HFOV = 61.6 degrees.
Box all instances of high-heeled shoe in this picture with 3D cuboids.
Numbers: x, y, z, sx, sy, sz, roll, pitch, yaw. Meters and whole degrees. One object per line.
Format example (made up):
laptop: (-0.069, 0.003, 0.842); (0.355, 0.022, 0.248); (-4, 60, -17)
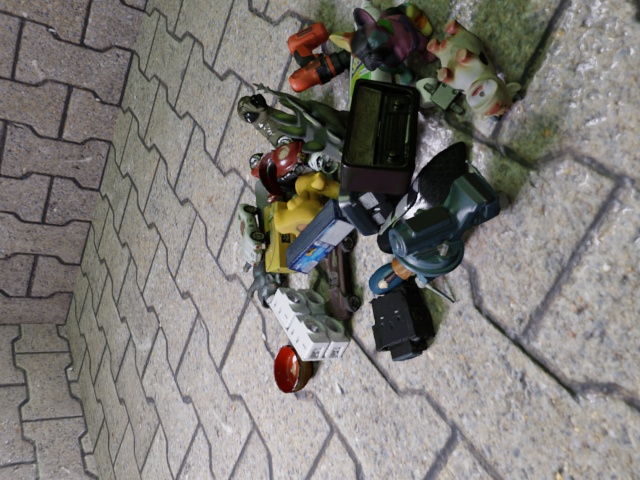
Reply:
high-heeled shoe: (0.195, -0.077, 1.038); (0.248, 0.086, 0.145); (-55, 4, 3)

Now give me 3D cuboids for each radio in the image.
radio: (0.115, -0.195, 1.009); (0.073, 0.131, 0.229); (93, -174, -59)

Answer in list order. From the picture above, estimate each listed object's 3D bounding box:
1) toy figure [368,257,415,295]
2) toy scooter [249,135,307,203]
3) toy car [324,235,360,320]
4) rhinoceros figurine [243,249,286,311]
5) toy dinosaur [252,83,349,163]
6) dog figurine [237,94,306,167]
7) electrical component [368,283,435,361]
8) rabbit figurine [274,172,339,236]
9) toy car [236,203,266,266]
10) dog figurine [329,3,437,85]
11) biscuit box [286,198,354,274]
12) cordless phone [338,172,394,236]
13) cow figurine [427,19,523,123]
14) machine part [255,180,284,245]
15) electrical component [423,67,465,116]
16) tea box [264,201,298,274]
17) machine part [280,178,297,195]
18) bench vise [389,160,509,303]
toy figure: (0.155, 0.057, 1.049); (0.154, 0.058, 0.064); (-43, 30, 45)
toy scooter: (-0.099, -0.168, 1.305); (0.184, 0.075, 0.135); (-22, 71, 38)
toy car: (0.040, 0.079, 1.208); (0.089, 0.053, 0.202); (-23, 68, 52)
rhinoceros figurine: (-0.138, 0.112, 1.429); (0.112, 0.073, 0.190); (-43, 50, 28)
toy dinosaur: (0.001, -0.254, 1.190); (0.472, 0.198, 0.105); (43, 115, 46)
dog figurine: (-0.116, -0.271, 1.355); (0.121, 0.190, 0.172); (-47, 51, 39)
electrical component: (0.156, 0.162, 1.034); (0.115, 0.058, 0.134); (-38, 55, 46)
rabbit figurine: (-0.026, -0.099, 1.278); (0.162, 0.122, 0.173); (-38, 37, 40)
toy car: (-0.179, -0.018, 1.371); (0.202, 0.056, 0.073); (-111, 27, -49)
dog figurine: (0.119, -0.399, 1.039); (0.108, 0.219, 0.191); (-30, 62, 43)
biscuit box: (-0.002, -0.004, 1.202); (0.202, 0.059, 0.063); (-45, 39, 38)
cordless phone: (0.071, -0.110, 1.123); (0.089, 0.146, 0.184); (-36, 46, 8)
cow figurine: (0.267, -0.281, 0.922); (0.085, 0.127, 0.195); (-48, 35, 37)
machine part: (-0.130, -0.076, 1.437); (0.079, 0.079, 0.243); (-29, 61, 48)
electrical component: (0.241, -0.276, 1.001); (0.094, 0.021, 0.063); (45, 110, 20)
tea box: (-0.082, -0.005, 1.345); (0.068, 0.098, 0.169); (-18, 72, 52)
machine part: (-0.103, -0.178, 1.426); (0.039, 0.084, 0.139); (110, 157, -48)
bench vise: (0.211, -0.001, 0.918); (0.129, 0.224, 0.240); (44, 153, 29)
